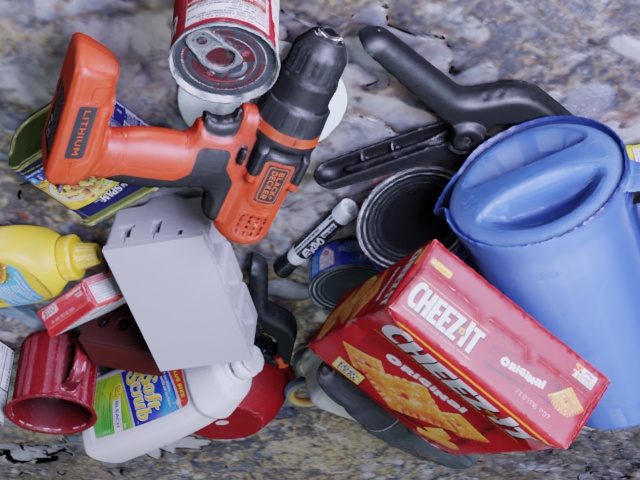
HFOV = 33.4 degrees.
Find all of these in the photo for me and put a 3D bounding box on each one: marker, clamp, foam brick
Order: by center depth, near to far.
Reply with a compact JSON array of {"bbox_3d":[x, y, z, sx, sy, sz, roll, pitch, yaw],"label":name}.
[{"bbox_3d":[0.106,-0.094,0.809,0.210,0.036,0.165,1,144,-6],"label":"clamp"},{"bbox_3d":[-0.006,0.001,0.960,0.020,0.020,0.121,19,140,-27],"label":"marker"},{"bbox_3d":[-0.067,0.070,1.042,0.120,0.039,0.171,-18,141,32],"label":"clamp"},{"bbox_3d":[-0.187,0.095,1.047,0.078,0.053,0.051,8,146,13],"label":"foam brick"}]

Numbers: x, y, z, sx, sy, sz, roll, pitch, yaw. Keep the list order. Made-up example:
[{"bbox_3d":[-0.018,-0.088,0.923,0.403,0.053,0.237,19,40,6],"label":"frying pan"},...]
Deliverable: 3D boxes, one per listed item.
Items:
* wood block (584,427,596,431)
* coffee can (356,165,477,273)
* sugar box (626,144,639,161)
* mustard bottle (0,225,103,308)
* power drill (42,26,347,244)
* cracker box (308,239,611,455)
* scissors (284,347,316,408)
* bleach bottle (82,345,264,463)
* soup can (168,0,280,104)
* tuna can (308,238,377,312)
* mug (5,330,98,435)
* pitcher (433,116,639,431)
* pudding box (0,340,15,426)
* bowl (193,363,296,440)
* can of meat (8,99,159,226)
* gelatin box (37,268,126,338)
[{"bbox_3d":[0.319,0.103,1.052,0.090,0.090,0.206,25,138,-32],"label":"wood block"},{"bbox_3d":[0.102,0.018,0.913,0.103,0.103,0.140,-13,143,17],"label":"coffee can"},{"bbox_3d":[0.335,-0.046,0.834,0.176,0.093,0.048,-9,145,13],"label":"sugar box"},{"bbox_3d":[-0.287,0.025,0.954,0.192,0.058,0.096,-8,146,10],"label":"mustard bottle"},{"bbox_3d":[-0.089,-0.085,0.748,0.187,0.057,0.185,12,124,-24],"label":"power drill"},{"bbox_3d":[0.096,0.095,0.830,0.164,0.072,0.214,38,161,-5],"label":"cracker box"},{"bbox_3d":[0.046,0.166,1.187,0.201,0.016,0.096,23,122,-31],"label":"scissors"},{"bbox_3d":[-0.149,0.151,1.086,0.068,0.102,0.251,19,145,-39],"label":"bleach bottle"},{"bbox_3d":[-0.059,-0.146,0.673,0.068,0.102,0.068,-1,145,-1],"label":"soup can"},{"bbox_3d":[0.031,0.034,0.995,0.086,0.034,0.086,0,145,0],"label":"tuna can"},{"bbox_3d":[-0.268,0.140,1.099,0.093,0.081,0.117,18,141,-25],"label":"mug"},{"bbox_3d":[0.205,0.035,0.806,0.145,0.149,0.242,-35,126,-4],"label":"pitcher"},{"bbox_3d":[-0.359,0.129,1.076,0.039,0.090,0.113,-14,143,16],"label":"pudding box"},{"bbox_3d":[-0.107,0.177,1.182,0.162,0.055,0.162,0,146,0],"label":"bowl"},{"bbox_3d":[-0.178,-0.067,0.826,0.102,0.057,0.083,-25,136,30],"label":"can of meat"},{"bbox_3d":[-0.203,0.051,0.978,0.073,0.030,0.089,-31,176,35],"label":"gelatin box"}]
